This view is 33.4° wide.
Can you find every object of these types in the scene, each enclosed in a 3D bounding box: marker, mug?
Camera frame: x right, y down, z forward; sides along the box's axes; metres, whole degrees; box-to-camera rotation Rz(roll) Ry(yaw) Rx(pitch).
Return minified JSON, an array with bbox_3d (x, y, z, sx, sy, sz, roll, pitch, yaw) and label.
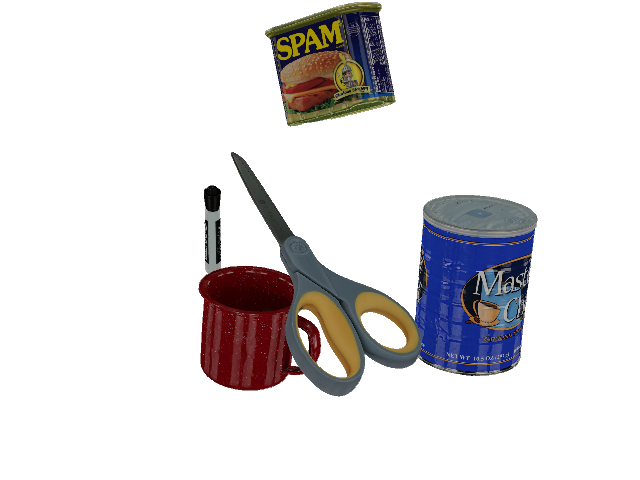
[{"bbox_3d":[-0.121,-0.012,1.199,0.020,0.121,0.020,3,41,-2],"label":"marker"},{"bbox_3d":[-0.052,0.082,0.936,0.117,0.081,0.093,16,25,22],"label":"mug"}]

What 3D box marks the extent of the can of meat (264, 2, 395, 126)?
[{"bbox_3d":[0.009,-0.148,0.907,0.102,0.084,0.057,-10,3,36],"label":"can of meat"}]

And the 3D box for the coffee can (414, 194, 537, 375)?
[{"bbox_3d":[0.141,0.039,0.987,0.103,0.140,0.103,2,20,-1],"label":"coffee can"}]

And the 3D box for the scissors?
[{"bbox_3d":[0.004,0.015,0.691,0.096,0.202,0.016,4,-44,-22],"label":"scissors"}]
